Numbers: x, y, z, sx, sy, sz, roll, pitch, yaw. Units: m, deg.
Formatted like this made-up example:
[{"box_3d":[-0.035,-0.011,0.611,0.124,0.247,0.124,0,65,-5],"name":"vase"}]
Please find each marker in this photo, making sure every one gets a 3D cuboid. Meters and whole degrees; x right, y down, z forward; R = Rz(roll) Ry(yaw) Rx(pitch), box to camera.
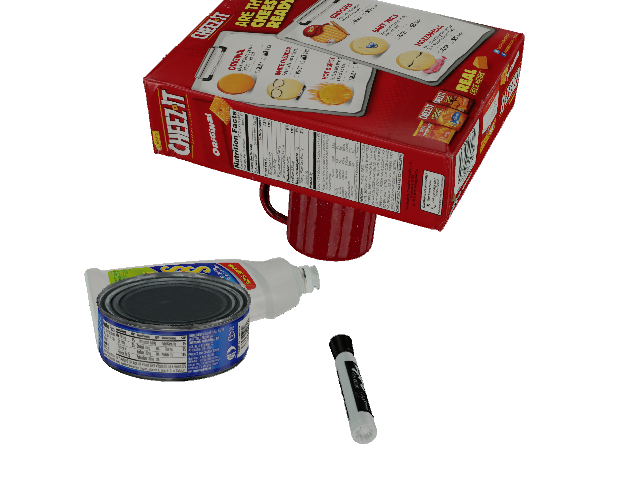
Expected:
[{"box_3d":[0.024,0.110,0.823,0.020,0.020,0.121,0,30,-9],"name":"marker"}]

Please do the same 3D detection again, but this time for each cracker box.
[{"box_3d":[0.013,-0.100,0.733,0.214,0.072,0.164,16,43,18],"name":"cracker box"}]

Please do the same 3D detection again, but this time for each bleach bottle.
[{"box_3d":[-0.127,0.058,1.178,0.250,0.068,0.103,-10,36,-13],"name":"bleach bottle"}]

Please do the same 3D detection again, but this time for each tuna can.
[{"box_3d":[-0.082,0.047,0.600,0.086,0.034,0.086,2,18,-1],"name":"tuna can"}]

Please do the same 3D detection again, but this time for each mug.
[{"box_3d":[0.000,-0.035,0.984,0.117,0.081,0.093,10,26,8],"name":"mug"}]
